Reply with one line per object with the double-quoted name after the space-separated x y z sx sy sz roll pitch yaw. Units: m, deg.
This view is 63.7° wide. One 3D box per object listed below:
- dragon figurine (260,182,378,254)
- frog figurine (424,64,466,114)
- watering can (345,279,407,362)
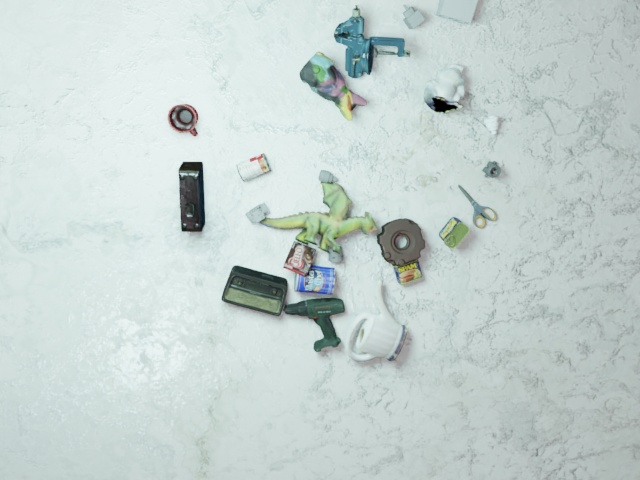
0.006 -0.092 1.835 0.411 0.121 0.244 23 85 5 "dragon figurine"
0.422 -0.514 1.736 0.137 0.121 0.162 10 72 1 "frog figurine"
0.235 0.331 1.975 0.223 0.105 0.344 21 105 -12 "watering can"
